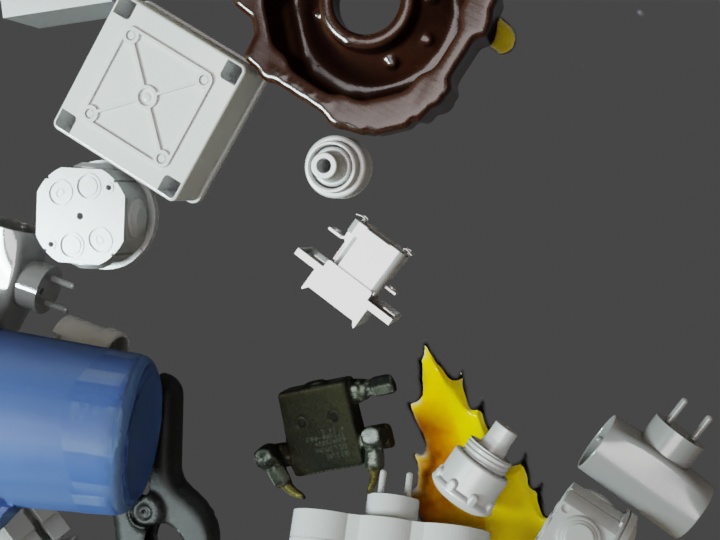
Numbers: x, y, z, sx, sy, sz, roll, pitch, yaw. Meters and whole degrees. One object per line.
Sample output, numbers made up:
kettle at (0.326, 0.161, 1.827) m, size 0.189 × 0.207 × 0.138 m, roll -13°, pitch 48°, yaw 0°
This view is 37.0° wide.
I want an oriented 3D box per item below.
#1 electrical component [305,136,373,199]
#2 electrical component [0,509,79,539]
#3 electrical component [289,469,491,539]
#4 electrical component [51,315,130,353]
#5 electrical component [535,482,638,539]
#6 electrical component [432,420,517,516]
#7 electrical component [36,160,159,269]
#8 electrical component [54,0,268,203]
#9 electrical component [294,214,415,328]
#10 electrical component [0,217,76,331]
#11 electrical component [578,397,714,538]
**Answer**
electrical component at (-0.017, -0.070, 0.728) m, size 0.043 × 0.062 × 0.043 m, roll 1°, pitch 94°, yaw 13°
electrical component at (-0.241, 0.200, 0.802) m, size 0.048 × 0.066 × 0.055 m, roll -30°, pitch 96°, yaw 49°
electrical component at (0.021, 0.175, 0.744) m, size 0.138 × 0.052 × 0.073 m, roll 4°, pitch 70°, yaw 13°
electrical component at (-0.200, 0.057, 0.790) m, size 0.046 × 0.040 × 0.040 m, roll 21°, pitch 98°, yaw 16°
electrical component at (0.142, 0.182, 0.702) m, size 0.051 × 0.080 × 0.080 m, roll 33°, pitch 100°, yaw 13°
electrical component at (0.083, 0.132, 0.730) m, size 0.048 × 0.048 × 0.062 m, roll 35°, pitch 93°, yaw 8°
electrical component at (-0.190, -0.039, 0.774) m, size 0.080 × 0.051 × 0.080 m, roll 1°, pitch 94°, yaw 12°
electrical component at (-0.139, -0.119, 0.754) m, size 0.109 × 0.056 × 0.108 m, roll 32°, pitch 100°, yaw 9°
electrical component at (0.000, 0.000, 0.739) m, size 0.081 × 0.042 × 0.063 m, roll 37°, pitch 99°, yaw 7°
electrical component at (-0.247, 0.009, 0.794) m, size 0.079 × 0.044 × 0.077 m, roll 19°, pitch 98°, yaw 11°
electrical component at (0.197, 0.120, 0.702) m, size 0.077 × 0.044 × 0.079 m, roll 36°, pitch 101°, yaw 8°
